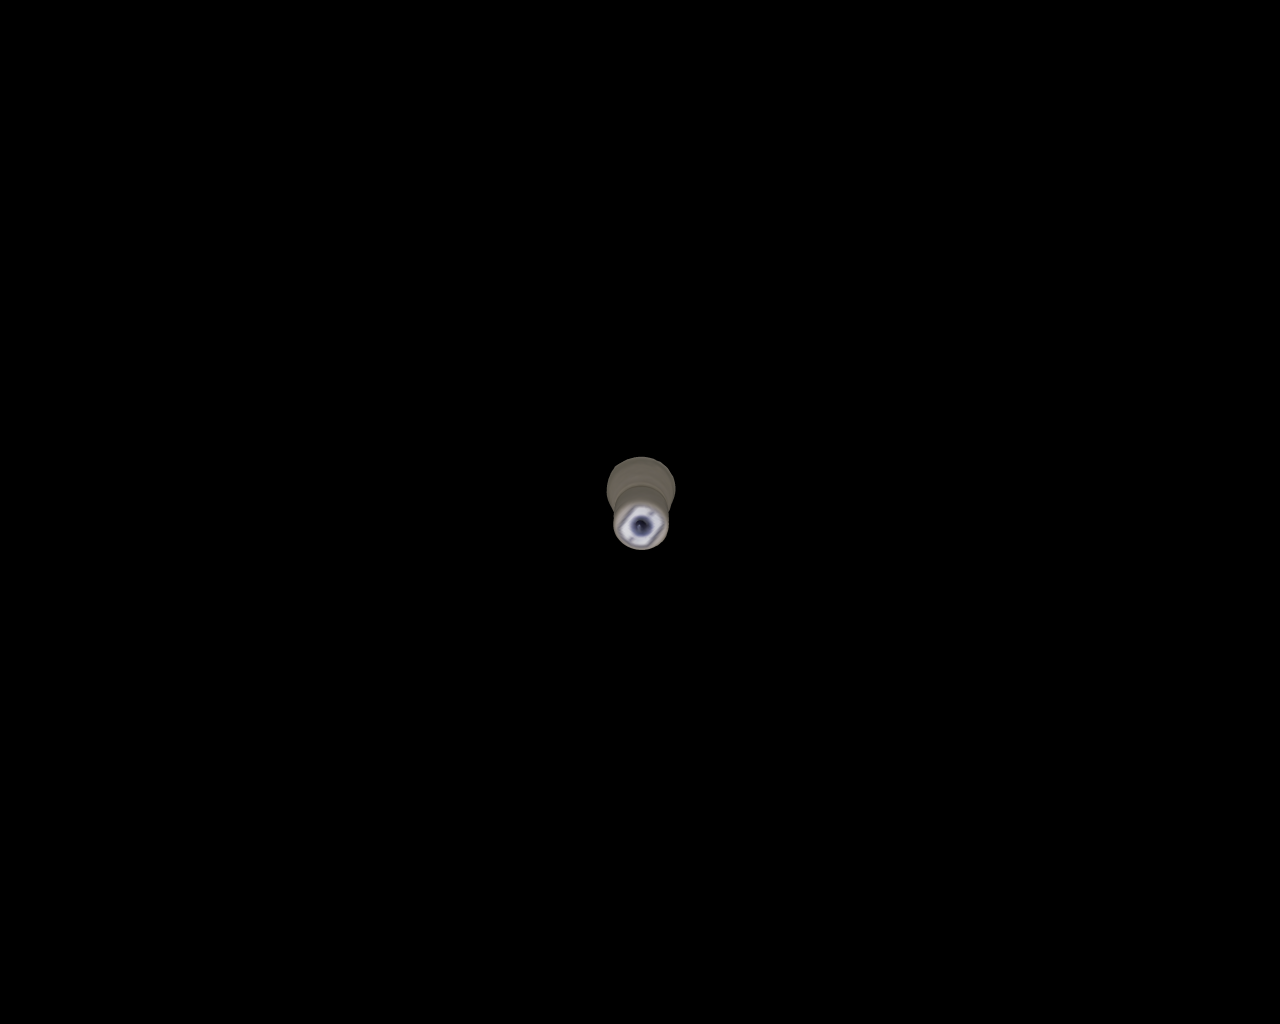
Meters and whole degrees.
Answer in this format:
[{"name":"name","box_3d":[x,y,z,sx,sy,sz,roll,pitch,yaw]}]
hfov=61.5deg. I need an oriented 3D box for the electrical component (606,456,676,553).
[{"name":"electrical component","box_3d":[0.001,-0.003,0.650,0.044,0.044,0.065,0,23,0]}]
